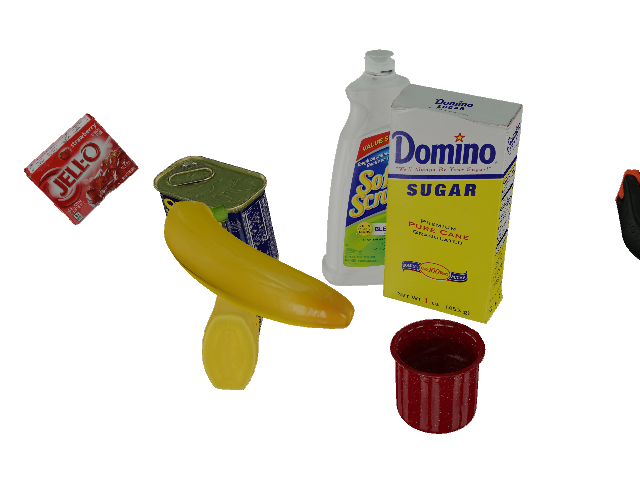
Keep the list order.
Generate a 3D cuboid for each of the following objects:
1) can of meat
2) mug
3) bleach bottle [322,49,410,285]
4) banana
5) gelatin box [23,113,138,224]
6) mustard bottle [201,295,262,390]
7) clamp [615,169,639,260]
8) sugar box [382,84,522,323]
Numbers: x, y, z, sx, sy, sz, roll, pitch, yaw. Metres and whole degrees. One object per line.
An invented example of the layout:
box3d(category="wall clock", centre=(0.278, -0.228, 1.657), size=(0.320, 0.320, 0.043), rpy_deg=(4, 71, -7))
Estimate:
box3d(category="can of meat", centre=(-0.089, -0.017, 0.928), size=(0.102, 0.084, 0.057), rpy_deg=(18, 45, 33))
box3d(category="mug", centre=(0.124, 0.133, 1.075), size=(0.093, 0.081, 0.117), rpy_deg=(21, 39, 33))
box3d(category="bleach bottle", centre=(0.052, -0.077, 1.140), size=(0.102, 0.251, 0.068), rpy_deg=(-3, 25, -5))
box3d(category="banana", centre=(-0.054, 0.009, 0.682), size=(0.069, 0.037, 0.198), rpy_deg=(-12, 27, -26))
box3d(category="gelatin box", centre=(-0.242, -0.072, 1.083), size=(0.073, 0.089, 0.030), rpy_deg=(50, -7, -31))
box3d(category="mustard bottle", centre=(-0.088, 0.074, 1.176), size=(0.058, 0.096, 0.191), rpy_deg=(2, 28, 3))
box3d(category="clamp", centre=(0.266, 0.012, 0.704), size=(0.120, 0.039, 0.171), rpy_deg=(-5, 45, -24))
box3d(category="sugar box", centre=(0.099, -0.027, 0.827), size=(0.093, 0.176, 0.048), rpy_deg=(13, 37, 21))
